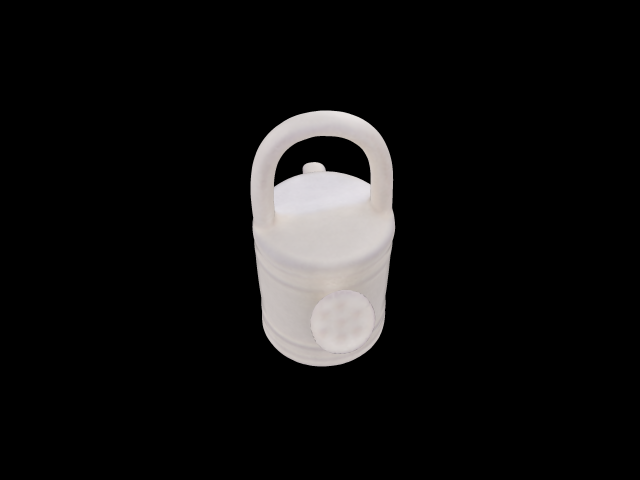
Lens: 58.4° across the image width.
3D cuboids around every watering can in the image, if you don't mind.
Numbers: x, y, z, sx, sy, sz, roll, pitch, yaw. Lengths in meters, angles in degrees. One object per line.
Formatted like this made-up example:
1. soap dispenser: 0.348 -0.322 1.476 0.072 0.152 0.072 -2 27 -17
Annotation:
1. watering can: 0.006 0.001 0.400 0.101 0.194 0.172 -22 49 -20
